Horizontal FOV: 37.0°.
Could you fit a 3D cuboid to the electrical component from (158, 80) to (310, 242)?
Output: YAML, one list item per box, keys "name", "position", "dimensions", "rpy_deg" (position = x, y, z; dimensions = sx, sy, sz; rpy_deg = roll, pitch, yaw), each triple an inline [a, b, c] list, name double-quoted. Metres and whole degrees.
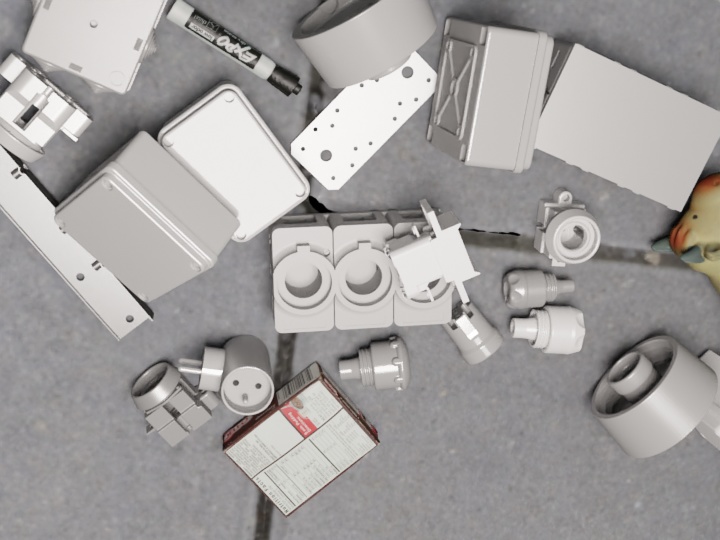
- name: "electrical component"
  position: [-0.102, -0.088, 0.871]
  dimensions: [0.078, 0.057, 0.113]
  rpy_deg: [-36, 108, 3]

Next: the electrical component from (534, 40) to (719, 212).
- name: "electrical component"
  position: [0.216, -0.122, 0.906]
  dimensions: [0.150, 0.061, 0.089]
  rpy_deg: [21, 102, -14]

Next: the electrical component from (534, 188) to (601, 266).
- name: "electrical component"
  position: [0.179, -0.033, 0.930]
  dimensions: [0.048, 0.055, 0.066]
  rpy_deg: [2, 106, -9]

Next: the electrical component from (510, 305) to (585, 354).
- name: "electrical component"
  position: [0.166, 0.053, 0.960]
  dimensions: [0.062, 0.043, 0.043]
  rpy_deg: [3, 106, -8]

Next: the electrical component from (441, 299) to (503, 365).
- name: "electrical component"
  position: [0.098, 0.054, 0.953]
  dimensions: [0.040, 0.040, 0.046]
  rpy_deg: [-38, 102, 3]

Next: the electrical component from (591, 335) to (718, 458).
- name: "electrical component"
  position: [0.255, 0.106, 0.958]
  dimensions: [0.060, 0.108, 0.108]
  rpy_deg: [43, 96, -11]

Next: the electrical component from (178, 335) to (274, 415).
- name: "electrical component"
  position: [-0.114, 0.085, 0.910]
  dimensions: [0.079, 0.077, 0.043]
  rpy_deg: [9, 105, -10]

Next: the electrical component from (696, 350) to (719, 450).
- name: "electrical component"
  position: [0.338, 0.131, 0.972]
  dimensions: [0.057, 0.113, 0.078]
  rpy_deg: [-43, 108, 2]

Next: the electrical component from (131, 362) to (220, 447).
- name: "electrical component"
  position: [-0.164, 0.113, 0.928]
  dimensions: [0.066, 0.048, 0.055]
  rpy_deg: [-37, 116, 3]

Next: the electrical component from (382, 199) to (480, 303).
- name: "electrical component"
  position: [0.055, -0.010, 0.859]
  dimensions: [0.064, 0.042, 0.081]
  rpy_deg: [-23, 108, 0]

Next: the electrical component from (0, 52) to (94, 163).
- name: "electrical component"
  position: [-0.258, -0.122, 0.839]
  dimensions: [0.078, 0.058, 0.057]
  rpy_deg: [41, 94, -18]

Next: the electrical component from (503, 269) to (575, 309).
- name: "electrical component"
  position: [0.159, 0.016, 0.953]
  dimensions: [0.061, 0.035, 0.035]
  rpy_deg: [-4, 107, -9]

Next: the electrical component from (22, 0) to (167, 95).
- name: "electrical component"
  position: [-0.205, -0.192, 0.831]
  dimensions: [0.100, 0.048, 0.099]
  rpy_deg: [22, 102, -16]

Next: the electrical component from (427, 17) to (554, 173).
- name: "electrical component"
  position: [0.101, -0.142, 0.857]
  dimensions: [0.056, 0.108, 0.108]
  rpy_deg: [4, 106, -15]

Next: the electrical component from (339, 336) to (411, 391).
- name: "electrical component"
  position: [0.013, 0.085, 0.947]
  dimensions: [0.062, 0.048, 0.048]
  rpy_deg: [-7, 107, 1]

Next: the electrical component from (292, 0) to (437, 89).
- name: "electrical component"
  position: [0.009, -0.183, 0.837]
  dimensions: [0.108, 0.108, 0.060]
  rpy_deg: [-32, 114, 2]

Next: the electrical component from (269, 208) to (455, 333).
- name: "electrical component"
  position: [0.000, 0.000, 0.910]
  dimensions: [0.150, 0.061, 0.089]
  rpy_deg: [-3, 106, -8]

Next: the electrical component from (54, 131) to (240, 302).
- name: "electrical component"
  position: [-0.169, -0.039, 0.847]
  dimensions: [0.109, 0.109, 0.056]
  rpy_deg: [44, 52, -17]
